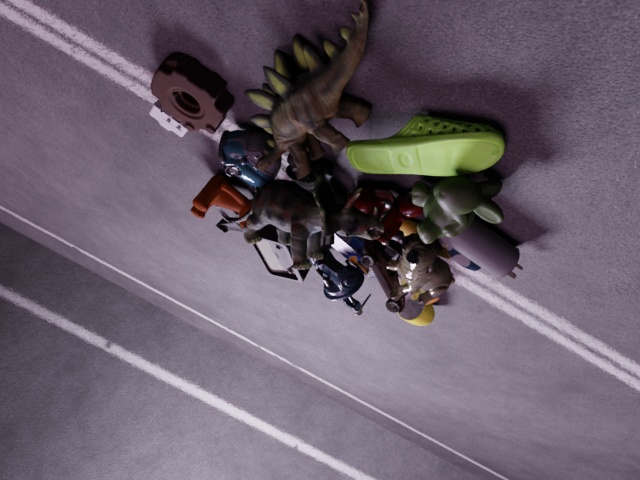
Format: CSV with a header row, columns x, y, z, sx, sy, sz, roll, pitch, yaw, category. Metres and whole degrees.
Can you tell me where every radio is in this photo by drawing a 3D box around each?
x,y,z,sx,sy,sz,roll,pitch,yaw,category
-0.113,0.033,1.567,0.131,0.073,0.229,14,152,24,radio

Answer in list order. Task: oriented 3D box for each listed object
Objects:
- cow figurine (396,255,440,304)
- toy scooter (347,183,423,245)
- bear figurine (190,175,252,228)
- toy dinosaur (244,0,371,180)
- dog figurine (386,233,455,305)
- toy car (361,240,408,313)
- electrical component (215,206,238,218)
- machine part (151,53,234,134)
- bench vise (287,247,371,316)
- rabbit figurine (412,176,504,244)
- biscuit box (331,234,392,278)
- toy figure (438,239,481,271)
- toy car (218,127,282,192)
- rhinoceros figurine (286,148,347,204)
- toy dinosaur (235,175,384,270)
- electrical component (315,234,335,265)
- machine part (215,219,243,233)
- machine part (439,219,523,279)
x,y,z,sx,sy,sz,roll,pitch,yaw,category
0.243,0.094,1.348,0.068,0.098,0.167,-28,136,14,cow figurine
0.123,-0.050,1.129,0.184,0.135,0.075,8,150,36,toy scooter
-0.223,-0.078,1.408,0.196,0.132,0.120,38,160,-9,bear figurine
-0.018,-0.242,0.943,0.198,0.105,0.471,38,143,-15,toy dinosaur
0.243,0.054,1.163,0.172,0.121,0.190,-7,156,-18,dog figurine
0.168,0.088,1.333,0.053,0.089,0.202,-21,106,33,toy car
-0.255,-0.088,1.533,0.094,0.021,0.063,5,147,36,electrical component
-0.268,-0.299,1.117,0.179,0.056,0.179,21,152,12,machine part
0.047,0.113,1.477,0.224,0.129,0.240,17,145,51,bench vise
0.251,-0.061,0.976,0.159,0.121,0.170,0,170,4,rabbit figurine
0.092,0.018,1.368,0.202,0.059,0.063,40,151,-26,biscuit box
0.295,0.009,1.175,0.154,0.058,0.064,35,116,-14,toy figure
-0.138,-0.178,1.172,0.103,0.109,0.161,-20,139,35,toy car
-0.011,-0.125,1.184,0.112,0.073,0.190,0,144,45,rhinoceros figurine
-0.066,-0.063,1.136,0.405,0.192,0.131,21,-160,38,toy dinosaur
-0.003,-0.004,1.279,0.048,0.075,0.119,30,127,42,electrical component
-0.243,-0.041,1.588,0.139,0.039,0.084,3,156,37,machine part
0.325,0.004,1.112,0.243,0.079,0.079,34,153,-12,machine part
